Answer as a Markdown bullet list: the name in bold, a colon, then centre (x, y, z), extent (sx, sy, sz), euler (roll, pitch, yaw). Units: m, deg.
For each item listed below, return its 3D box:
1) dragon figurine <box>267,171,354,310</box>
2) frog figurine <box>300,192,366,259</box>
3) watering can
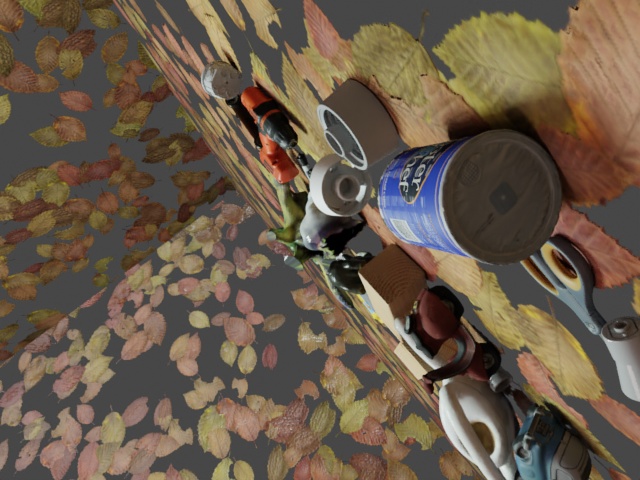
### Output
- **dragon figurine**: centre (-0.017, -0.027, 1.276), extent (0.121, 0.403, 0.249), euler (-20, 37, 19)
- **frog figurine**: centre (0.003, -0.054, 1.073), extent (0.123, 0.134, 0.162), euler (-9, 49, -30)
- **watering can**: centre (0.264, 0.288, 0.948), extent (0.103, 0.352, 0.223), euler (-37, -21, 18)
